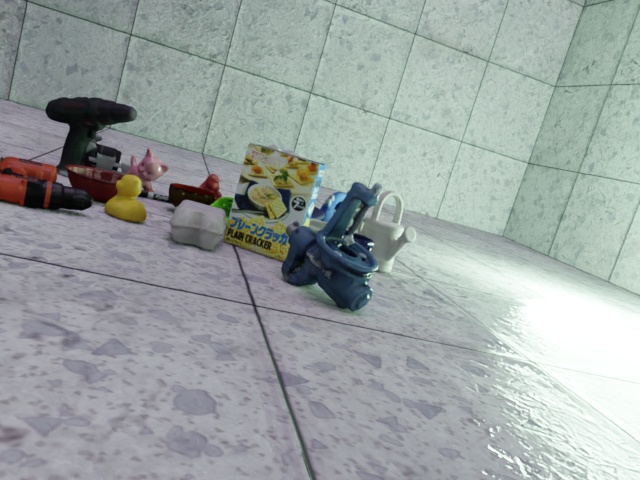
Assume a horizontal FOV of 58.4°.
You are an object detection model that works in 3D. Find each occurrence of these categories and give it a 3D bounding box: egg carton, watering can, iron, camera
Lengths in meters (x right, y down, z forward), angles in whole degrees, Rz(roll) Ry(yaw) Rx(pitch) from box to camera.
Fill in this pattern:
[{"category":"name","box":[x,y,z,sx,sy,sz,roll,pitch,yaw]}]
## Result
[{"category":"egg carton","box":[-0.240,-0.032,1.135,0.107,0.069,0.150,15,10,-11]},{"category":"watering can","box":[0.159,-0.024,1.396,0.172,0.194,0.101,22,11,27]},{"category":"iron","box":[0.036,-0.077,1.650,0.118,0.141,0.259,19,10,15]},{"category":"camera","box":[-0.621,-0.240,1.580,0.137,0.101,0.143,13,10,-21]}]

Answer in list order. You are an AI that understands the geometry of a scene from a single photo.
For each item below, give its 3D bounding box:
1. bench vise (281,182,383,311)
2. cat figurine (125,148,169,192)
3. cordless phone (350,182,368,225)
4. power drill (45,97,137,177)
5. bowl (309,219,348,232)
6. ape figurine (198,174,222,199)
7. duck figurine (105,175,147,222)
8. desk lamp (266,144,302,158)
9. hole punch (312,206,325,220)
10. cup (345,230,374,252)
[{"category":"bench vise","box":[0.019,-0.009,0.996,0.206,0.220,0.122,20,10,21]},{"category":"cat figurine","box":[-0.450,-0.180,1.473,0.127,0.118,0.067,23,11,33]},{"category":"cordless phone","box":[0.119,-0.055,1.536,0.148,0.185,0.093,11,11,-32]},{"category":"power drill","box":[-0.570,-0.252,1.406,0.229,0.208,0.076,18,10,8]},{"category":"bowl","box":[0.012,0.005,1.343,0.167,0.075,0.167,16,9,-3]},{"category":"ape figurine","box":[-0.299,-0.135,1.554,0.078,0.092,0.075,10,12,-36]},{"category":"duck figurine","box":[-0.385,-0.088,1.156,0.104,0.086,0.078,25,13,40]},{"category":"desk lamp","box":[-0.131,-0.155,1.588,0.117,0.213,0.204,19,10,16]},{"category":"hole punch","box":[-0.054,-0.049,1.490,0.101,0.091,0.108,7,13,-44]},{"category":"cup","box":[0.063,0.037,1.187,0.092,0.095,0.117,11,11,-28]}]
